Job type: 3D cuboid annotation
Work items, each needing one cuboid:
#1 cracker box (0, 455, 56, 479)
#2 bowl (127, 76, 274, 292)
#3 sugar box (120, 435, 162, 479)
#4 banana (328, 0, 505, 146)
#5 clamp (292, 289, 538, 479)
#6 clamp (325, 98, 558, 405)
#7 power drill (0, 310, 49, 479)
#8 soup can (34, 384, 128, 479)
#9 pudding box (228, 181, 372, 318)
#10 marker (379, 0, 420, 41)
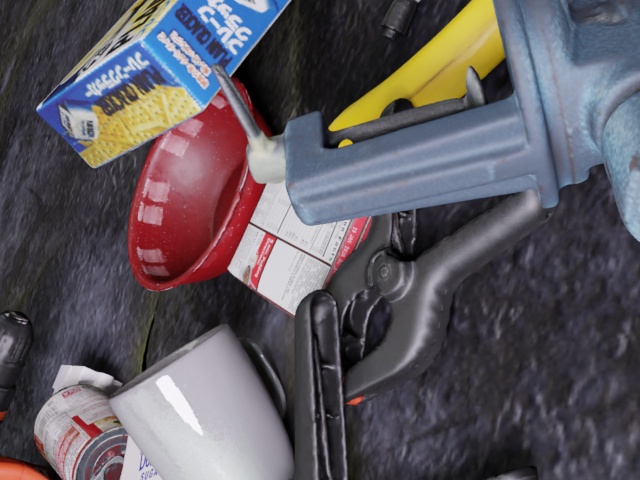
[{"bbox_3d":[-0.233,0.278,0.799,0.214,0.072,0.164,24,91,59],"label":"cracker box"},{"bbox_3d":[-0.075,-0.033,0.764,0.162,0.055,0.162,-31,48,42],"label":"bowl"},{"bbox_3d":[-0.102,0.213,0.675,0.094,0.048,0.176,-13,60,53],"label":"sugar box"},{"bbox_3d":[0.068,-0.099,0.622,0.198,0.037,0.069,-40,13,32],"label":"banana"},{"bbox_3d":[0.004,0.141,0.552,0.165,0.036,0.210,48,118,38],"label":"clamp"},{"bbox_3d":[0.054,0.018,0.568,0.120,0.039,0.171,27,102,47],"label":"clamp"},{"bbox_3d":[-0.250,0.158,0.785,0.184,0.057,0.188,-64,28,4],"label":"power drill"},{"bbox_3d":[-0.161,0.150,0.773,0.102,0.068,0.068,20,89,57],"label":"soup can"},{"bbox_3d":[-0.004,0.001,0.662,0.114,0.039,0.090,27,93,54],"label":"pudding box"},{"bbox_3d":[0.070,-0.183,0.676,0.020,0.020,0.121,33,99,56],"label":"marker"}]
